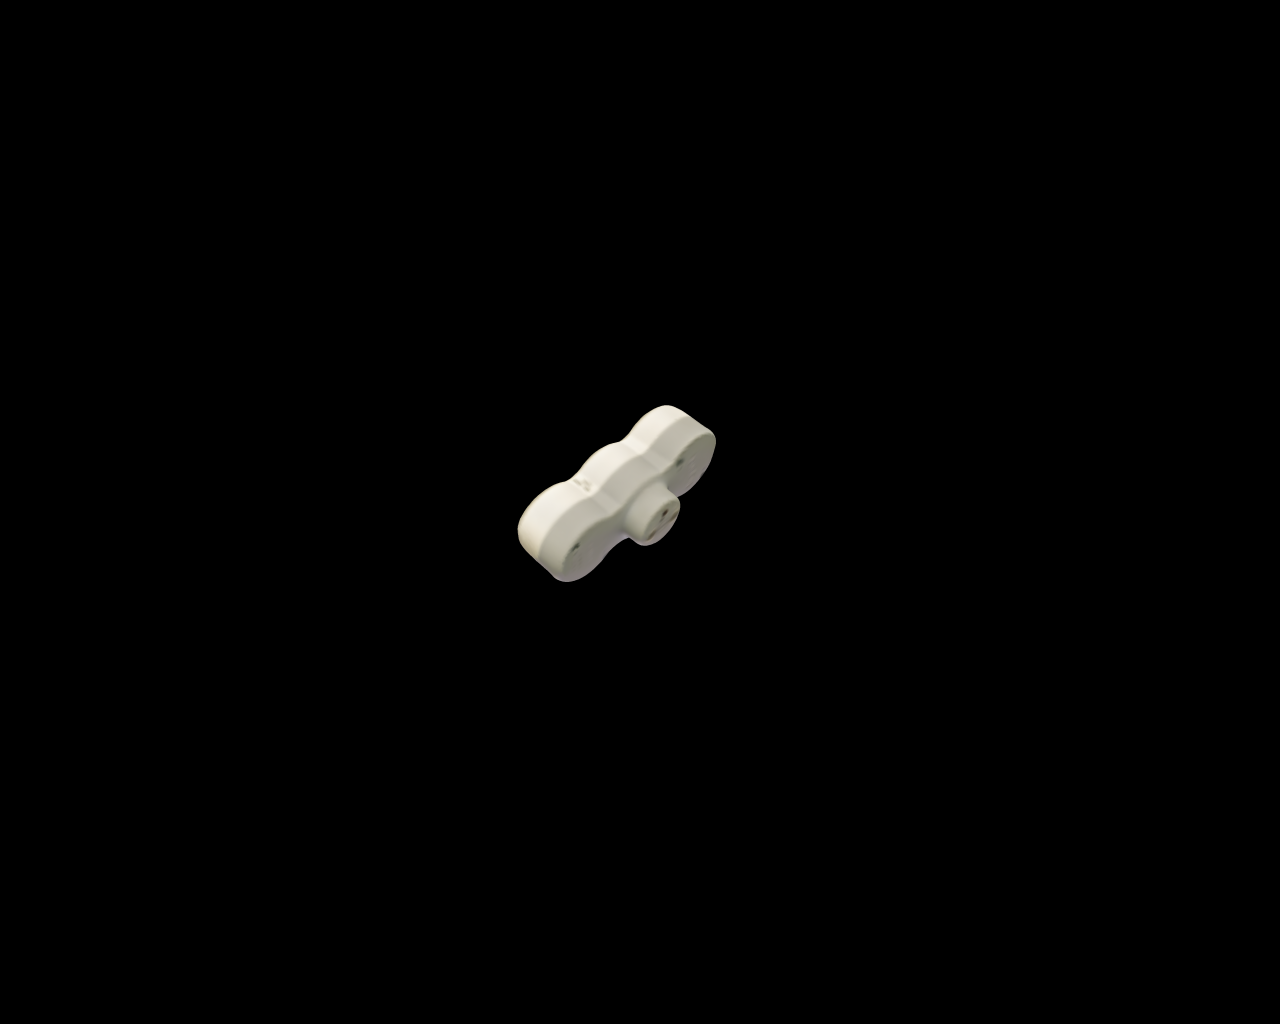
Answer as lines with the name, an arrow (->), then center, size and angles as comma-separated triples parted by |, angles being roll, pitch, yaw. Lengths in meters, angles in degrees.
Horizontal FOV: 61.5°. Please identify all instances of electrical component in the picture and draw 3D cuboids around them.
electrical component -> 0.001, -0.003, 0.650 | 0.074, 0.052, 0.138 | 39, 63, 25
